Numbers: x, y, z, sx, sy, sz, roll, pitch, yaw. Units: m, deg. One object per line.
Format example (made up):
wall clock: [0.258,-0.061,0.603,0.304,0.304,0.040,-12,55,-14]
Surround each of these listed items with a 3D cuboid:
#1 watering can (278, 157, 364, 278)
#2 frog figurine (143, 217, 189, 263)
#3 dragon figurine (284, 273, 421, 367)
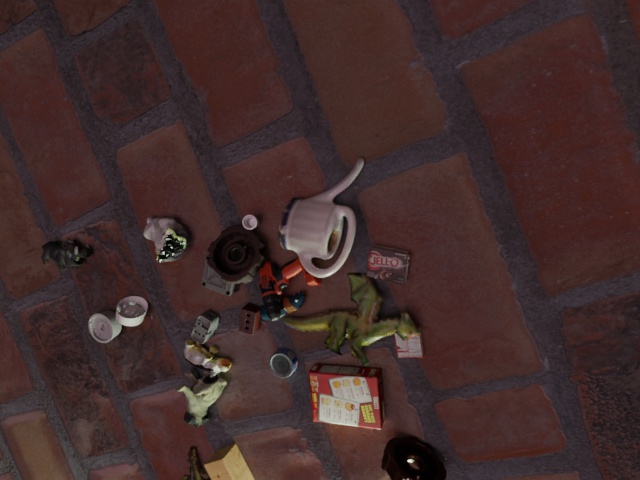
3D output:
watering can: [0.004,-0.073,1.446,0.225,0.103,0.349,11,85,26]
frog figurine: [-0.498,-0.010,1.659,0.161,0.123,0.135,34,126,49]
dragon figurine: [0.089,0.212,1.485,0.413,0.121,0.243,21,90,27]
